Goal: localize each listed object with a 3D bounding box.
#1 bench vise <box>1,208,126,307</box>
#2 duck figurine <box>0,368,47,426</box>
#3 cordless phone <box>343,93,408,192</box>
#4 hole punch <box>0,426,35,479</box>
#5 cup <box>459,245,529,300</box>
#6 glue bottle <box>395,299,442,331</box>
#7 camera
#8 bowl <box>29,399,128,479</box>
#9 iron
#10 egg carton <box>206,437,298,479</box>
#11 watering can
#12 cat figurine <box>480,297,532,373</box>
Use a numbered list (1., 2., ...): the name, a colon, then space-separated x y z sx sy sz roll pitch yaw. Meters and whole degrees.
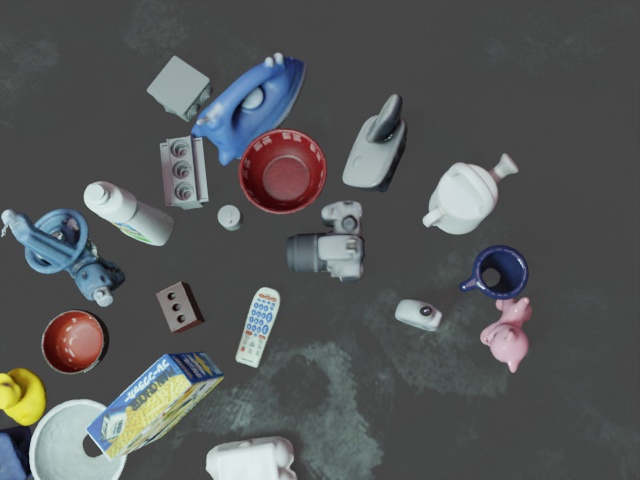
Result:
1. bench vise: -0.424 0.015 0.967 0.207 0.220 0.121 30 83 8
2. duck figurine: -0.530 0.274 0.995 0.077 0.086 0.104 -28 80 -2
3. cordless phone: 0.098 -0.167 0.990 0.094 0.185 0.148 19 81 6
4. hole punch: -0.551 0.378 0.975 0.108 0.091 0.101 -15 79 0
5. cup: 0.289 0.066 0.985 0.118 0.095 0.091 -23 79 -1
6. glue bottle: 0.168 0.122 0.941 0.078 0.173 0.037 20 82 7
7. camera: 0.009 0.004 1.007 0.136 0.101 0.143 -2 80 3
8. bowl: -0.398 0.354 0.979 0.167 0.075 0.167 0 80 3
9. iron: -0.123 -0.266 1.041 0.118 0.141 0.258 43 85 9
10. egg carton: -0.114 0.390 0.961 0.150 0.069 0.107 -10 79 1
11. watering can: 0.250 -0.082 0.963 0.101 0.194 0.173 33 83 8
12. cat figurine: 0.319 0.152 0.956 0.067 0.118 0.128 25 82 7
